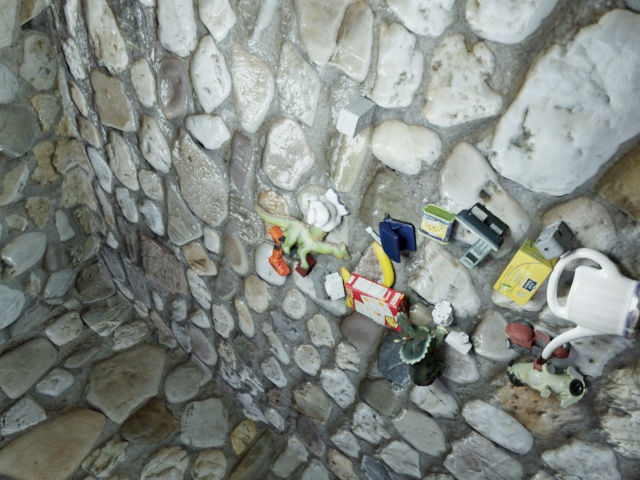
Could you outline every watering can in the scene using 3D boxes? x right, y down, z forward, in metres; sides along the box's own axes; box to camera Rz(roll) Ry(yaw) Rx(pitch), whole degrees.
[{"bbox_3d":[0.688,0.187,1.303,0.225,0.105,0.341,17,119,33],"label":"watering can"}]

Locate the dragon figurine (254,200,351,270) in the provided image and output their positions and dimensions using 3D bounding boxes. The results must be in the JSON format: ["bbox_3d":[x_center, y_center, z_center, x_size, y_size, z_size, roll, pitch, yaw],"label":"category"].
[{"bbox_3d":[-0.057,-0.052,1.899,0.412,0.124,0.238,43,124,6],"label":"dragon figurine"}]

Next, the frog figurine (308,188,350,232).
[{"bbox_3d":[0.005,-0.087,1.730,0.122,0.162,0.135,1,121,44],"label":"frog figurine"}]
